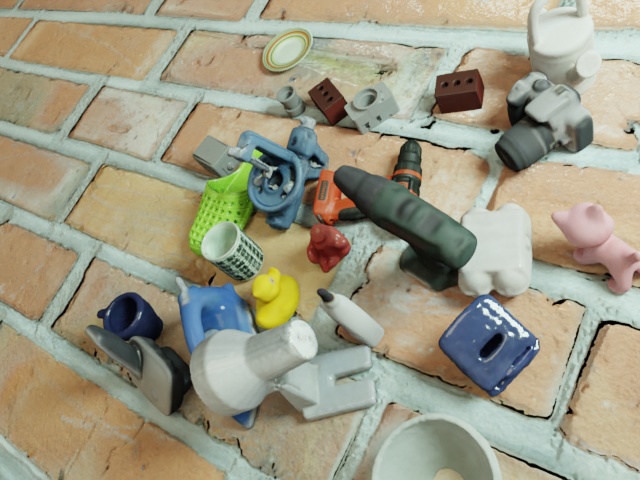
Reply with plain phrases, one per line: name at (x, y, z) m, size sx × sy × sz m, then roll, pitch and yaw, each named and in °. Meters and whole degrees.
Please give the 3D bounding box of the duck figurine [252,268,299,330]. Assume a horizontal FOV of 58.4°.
duck figurine at (-0.087, 0.097, 0.985) m, size 0.077 × 0.086 × 0.105 m, roll 12°, pitch 69°, yaw 33°

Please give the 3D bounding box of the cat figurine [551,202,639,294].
cat figurine at (0.381, -0.002, 0.776) m, size 0.067 × 0.118 × 0.127 m, roll -43°, pitch 52°, yaw -1°

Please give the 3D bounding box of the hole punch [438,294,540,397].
hole punch at (0.234, 0.144, 0.787) m, size 0.109 × 0.091 × 0.100 m, roll -46°, pitch 52°, yaw -3°

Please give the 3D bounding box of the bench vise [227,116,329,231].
bench vise at (-0.084, -0.149, 1.040) m, size 0.121 × 0.220 × 0.207 m, roll -3°, pitch 62°, yaw 26°

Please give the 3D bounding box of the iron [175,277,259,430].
iron at (-0.178, 0.179, 0.950) m, size 0.118 × 0.142 × 0.257 m, roll -30°, pitch 53°, yaw 9°

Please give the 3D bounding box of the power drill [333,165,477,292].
power drill at (0.136, -0.011, 0.852) m, size 0.228 × 0.209 × 0.076 m, roll 31°, pitch 80°, yaw 37°

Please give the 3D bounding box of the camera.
camera at (0.339, -0.187, 0.916) m, size 0.137 × 0.101 × 0.142 m, roll -38°, pitch 52°, yaw 4°

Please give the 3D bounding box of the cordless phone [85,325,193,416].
cordless phone at (-0.312, 0.214, 0.972) m, size 0.147 × 0.186 × 0.094 m, roll 26°, pitch 77°, yaw 36°

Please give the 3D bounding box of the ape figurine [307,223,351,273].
ape figurine at (0.009, 0.004, 0.984) m, size 0.077 × 0.092 × 0.076 m, roll -4°, pitch 61°, yaw 26°

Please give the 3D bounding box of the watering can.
watering can at (0.386, -0.317, 0.907) m, size 0.101 × 0.195 × 0.172 m, roll -44°, pitch 52°, yaw -1°

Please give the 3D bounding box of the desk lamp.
desk lamp at (-0.050, 0.187, 0.833) m, size 0.203 × 0.214 × 0.118 m, roll -19°, pitch 56°, yaw 17°

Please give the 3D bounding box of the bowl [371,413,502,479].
bowl at (0.155, 0.316, 0.739) m, size 0.167 × 0.075 × 0.167 m, roll -13°, pitch 58°, yaw 21°

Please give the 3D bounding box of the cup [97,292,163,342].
cup at (-0.355, 0.156, 1.085) m, size 0.117 × 0.095 × 0.092 m, roll -1°, pitch 62°, yaw 27°

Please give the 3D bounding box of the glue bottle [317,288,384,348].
glue bottle at (0.035, 0.108, 0.859) m, size 0.077 × 0.174 × 0.037 m, roll 25°, pitch 76°, yaw 36°

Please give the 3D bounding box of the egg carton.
egg carton at (0.262, 0.016, 0.859) m, size 0.107 × 0.070 × 0.150 m, roll -6°, pitch 60°, yaw 25°
